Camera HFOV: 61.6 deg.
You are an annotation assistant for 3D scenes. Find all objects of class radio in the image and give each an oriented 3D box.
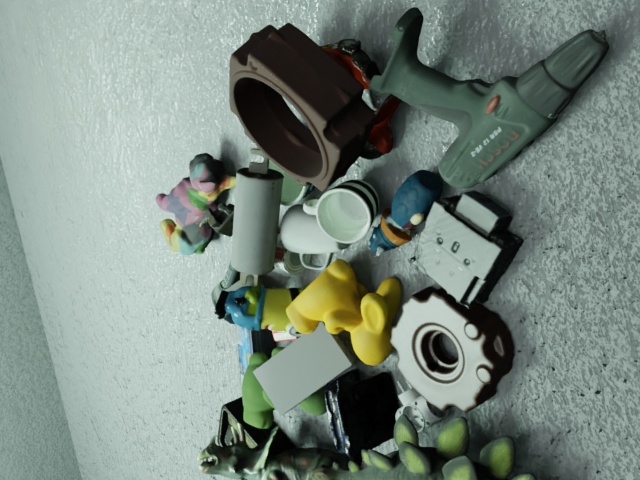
[{"bbox_3d":[-0.131,0.460,1.165,0.230,0.073,0.131,38,126,36],"label":"radio"}]

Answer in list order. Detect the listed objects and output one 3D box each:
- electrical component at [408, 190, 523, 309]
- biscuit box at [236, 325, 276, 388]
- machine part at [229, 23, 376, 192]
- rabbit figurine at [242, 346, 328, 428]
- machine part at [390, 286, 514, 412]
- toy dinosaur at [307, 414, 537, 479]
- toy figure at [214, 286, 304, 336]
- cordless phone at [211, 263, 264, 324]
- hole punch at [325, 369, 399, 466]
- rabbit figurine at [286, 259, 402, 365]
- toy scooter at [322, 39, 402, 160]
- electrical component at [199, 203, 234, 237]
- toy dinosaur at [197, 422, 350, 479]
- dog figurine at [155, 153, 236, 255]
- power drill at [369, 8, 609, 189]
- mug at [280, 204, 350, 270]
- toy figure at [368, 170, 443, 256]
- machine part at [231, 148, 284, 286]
[{"bbox_3d":[0.190,0.005,0.701,0.115,0.058,0.134,39,127,32],"label":"electrical component"},{"bbox_3d":[-0.128,0.252,1.114,0.059,0.063,0.202,10,108,47],"label":"biscuit box"},{"bbox_3d":[-0.033,-0.175,0.747,0.201,0.087,0.201,44,160,6],"label":"machine part"},{"bbox_3d":[-0.051,0.272,1.023,0.170,0.121,0.159,0,94,29],"label":"rabbit figurine"},{"bbox_3d":[0.178,0.152,0.756,0.180,0.056,0.179,17,113,46],"label":"machine part"},{"bbox_3d":[0.191,0.345,0.723,0.472,0.105,0.198,0,111,26],"label":"toy dinosaur"},{"bbox_3d":[-0.093,0.121,0.962,0.082,0.180,0.089,-114,36,-87],"label":"toy figure"},{"bbox_3d":[-0.147,0.061,1.060,0.147,0.089,0.184,-140,64,-64],"label":"cordless phone"},{"bbox_3d":[0.059,0.279,0.883,0.092,0.116,0.142,-7,95,57],"label":"hole punch"},{"bbox_3d":[0.061,0.115,0.855,0.162,0.122,0.173,-42,83,35],"label":"rabbit figurine"},{"bbox_3d":[0.063,-0.209,0.752,0.183,0.075,0.135,53,142,-7],"label":"toy scooter"},{"bbox_3d":[-0.193,-0.041,1.085,0.045,0.102,0.078,44,105,26],"label":"electrical component"},{"bbox_3d":[-0.017,0.443,0.982,0.405,0.192,0.131,3,150,13],"label":"toy dinosaur"},{"bbox_3d":[-0.245,-0.073,1.123,0.219,0.108,0.191,-16,88,46],"label":"dog figurine"},{"bbox_3d":[0.174,-0.183,0.623,0.207,0.086,0.232,32,135,4],"label":"power drill"},{"bbox_3d":[-0.002,-0.003,0.894,0.107,0.081,0.109,6,101,37],"label":"mug"},{"bbox_3d":[0.119,-0.031,0.767,0.058,0.064,0.154,30,134,-1],"label":"toy figure"},{"bbox_3d":[-0.106,-0.032,0.900,0.079,0.079,0.243,27,117,41],"label":"machine part"}]
